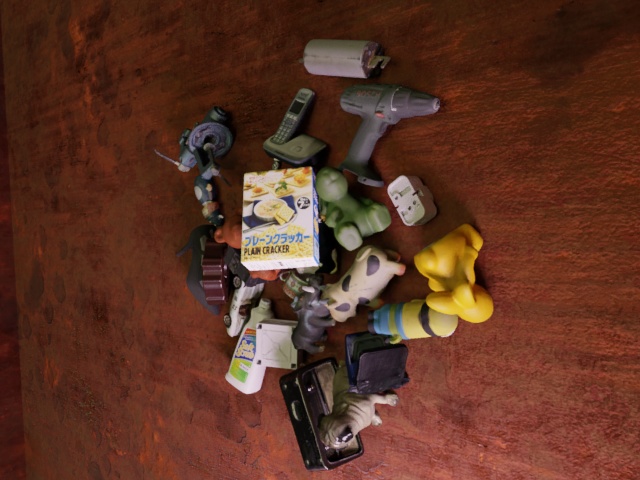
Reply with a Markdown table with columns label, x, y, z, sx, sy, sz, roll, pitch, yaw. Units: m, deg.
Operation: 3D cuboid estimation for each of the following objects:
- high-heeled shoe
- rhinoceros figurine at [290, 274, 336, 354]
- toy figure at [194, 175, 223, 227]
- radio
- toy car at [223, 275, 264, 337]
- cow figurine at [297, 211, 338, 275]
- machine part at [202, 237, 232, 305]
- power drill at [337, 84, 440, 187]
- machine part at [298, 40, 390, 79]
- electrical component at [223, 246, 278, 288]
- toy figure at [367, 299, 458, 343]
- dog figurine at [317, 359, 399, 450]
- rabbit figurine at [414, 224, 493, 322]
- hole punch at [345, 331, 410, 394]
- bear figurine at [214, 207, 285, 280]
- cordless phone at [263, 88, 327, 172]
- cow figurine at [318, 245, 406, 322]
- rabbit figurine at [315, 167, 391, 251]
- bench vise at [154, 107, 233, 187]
| label | x | y | z | sx | sy | sz | roll | pitch | yaw |
| --- | --- | --- | --- | --- | --- | --- | --- | --- | --- |
| high-heeled shoe | -0.314 | 0.082 | 1.542 | 0.086 | 0.145 | 0.248 | 1 | 123 | 47 |
| rhinoceros figurine | -0.015 | 0.166 | 1.222 | 0.112 | 0.073 | 0.190 | 16 | 113 | 6 |
| toy figure | -0.315 | -0.108 | 1.517 | 0.064 | 0.058 | 0.154 | 103 | 150 | -77 |
| radio | 0.002 | 0.392 | 1.213 | 0.073 | 0.131 | 0.229 | -32 | 72 | 41 |
| toy car | -0.199 | 0.162 | 1.417 | 0.056 | 0.073 | 0.201 | 34 | 115 | 39 |
| cow figurine | -0.004 | -0.005 | 1.233 | 0.098 | 0.068 | 0.167 | 3 | 98 | 36 |
| machine part | -0.270 | 0.083 | 1.422 | 0.056 | 0.179 | 0.179 | 0 | 94 | -1 |
| power drill | 0.120 | -0.216 | 1.100 | 0.232 | 0.086 | 0.207 | 30 | 116 | 38 |
| machine part | 0.048 | -0.390 | 1.155 | 0.244 | 0.079 | 0.079 | 18 | 105 | 40 |
| electrical component | -0.173 | 0.050 | 1.356 | 0.134 | 0.115 | 0.058 | 50 | 127 | 25 |
| toy figure | 0.179 | 0.158 | 1.049 | 0.180 | 0.089 | 0.082 | -7 | 95 | 25 |
| dog figurine | 0.047 | 0.337 | 1.130 | 0.173 | 0.190 | 0.121 | 37 | 116 | 36 |
| rabbit figurine | 0.255 | 0.074 | 0.969 | 0.122 | 0.162 | 0.173 | -31 | 90 | 26 |
| hole punch | 0.112 | 0.248 | 1.113 | 0.092 | 0.142 | 0.115 | -134 | 43 | -58 |
| bear figurine | -0.158 | 0.002 | 1.264 | 0.196 | 0.132 | 0.120 | 43 | 78 | 9 |
| cordless phone | -0.036 | -0.255 | 1.247 | 0.147 | 0.088 | 0.184 | 29 | 94 | 38 |
| cow figurine | 0.078 | 0.094 | 1.123 | 0.085 | 0.127 | 0.194 | -90 | 25 | -60 |
| rabbit figurine | 0.052 | -0.083 | 1.133 | 0.170 | 0.121 | 0.159 | 59 | 177 | -12 |
| bench vise | -0.317 | -0.238 | 1.452 | 0.223 | 0.128 | 0.241 | -39 | 47 | 16 |
